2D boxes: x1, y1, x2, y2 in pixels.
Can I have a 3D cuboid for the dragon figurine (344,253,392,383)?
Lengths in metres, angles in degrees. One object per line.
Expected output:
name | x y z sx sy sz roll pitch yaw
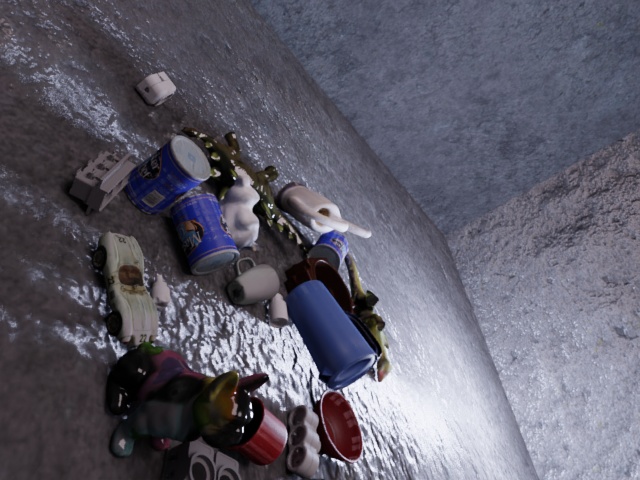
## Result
dragon figurine | 0.151 0.241 1.627 0.238 0.122 0.420 61 14 -48

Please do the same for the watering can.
watering can | 0.005 -0.079 1.579 0.227 0.103 0.345 34 9 34

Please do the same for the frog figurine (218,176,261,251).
frog figurine | -0.190 -0.061 1.160 0.123 0.157 0.139 -8 28 -37
